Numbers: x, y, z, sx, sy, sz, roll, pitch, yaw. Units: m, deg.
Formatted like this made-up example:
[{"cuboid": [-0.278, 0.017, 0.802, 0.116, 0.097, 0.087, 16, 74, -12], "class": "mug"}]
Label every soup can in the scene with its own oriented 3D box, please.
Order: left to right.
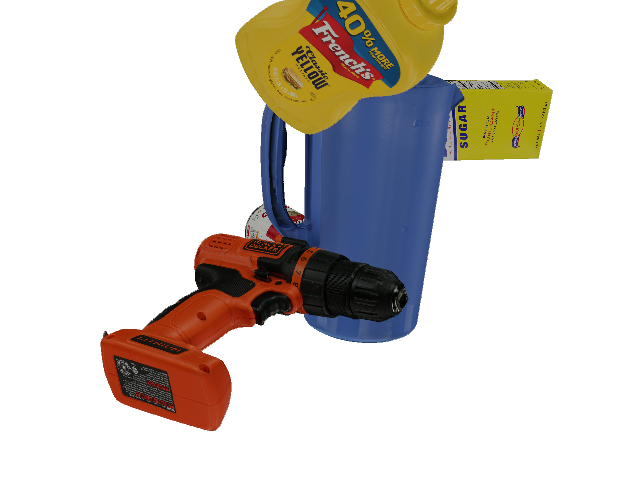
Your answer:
[{"cuboid": [-0.033, 0.002, 1.185, 0.068, 0.068, 0.102, 0, 17, -30], "class": "soup can"}]

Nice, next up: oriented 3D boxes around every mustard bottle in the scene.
[{"cuboid": [0.027, -0.140, 0.724, 0.192, 0.096, 0.058, -18, 23, 51], "class": "mustard bottle"}]

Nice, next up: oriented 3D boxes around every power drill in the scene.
[{"cuboid": [-0.052, 0.061, 0.779, 0.185, 0.057, 0.187, 9, 31, 32], "class": "power drill"}]

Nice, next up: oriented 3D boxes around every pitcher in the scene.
[{"cuboid": [0.035, -0.035, 0.964, 0.149, 0.243, 0.144, 10, 17, 19], "class": "pitcher"}]

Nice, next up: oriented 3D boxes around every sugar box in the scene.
[{"cuboid": [0.185, -0.145, 1.284, 0.176, 0.093, 0.048, -5, 28, -20], "class": "sugar box"}]
